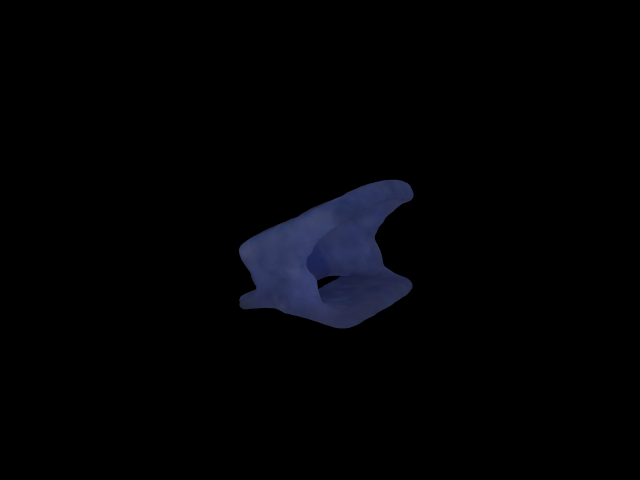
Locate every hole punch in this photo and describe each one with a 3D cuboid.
[{"bbox_3d":[0.004,0.001,0.400,0.100,0.091,0.109,10,18,33],"label":"hole punch"}]
